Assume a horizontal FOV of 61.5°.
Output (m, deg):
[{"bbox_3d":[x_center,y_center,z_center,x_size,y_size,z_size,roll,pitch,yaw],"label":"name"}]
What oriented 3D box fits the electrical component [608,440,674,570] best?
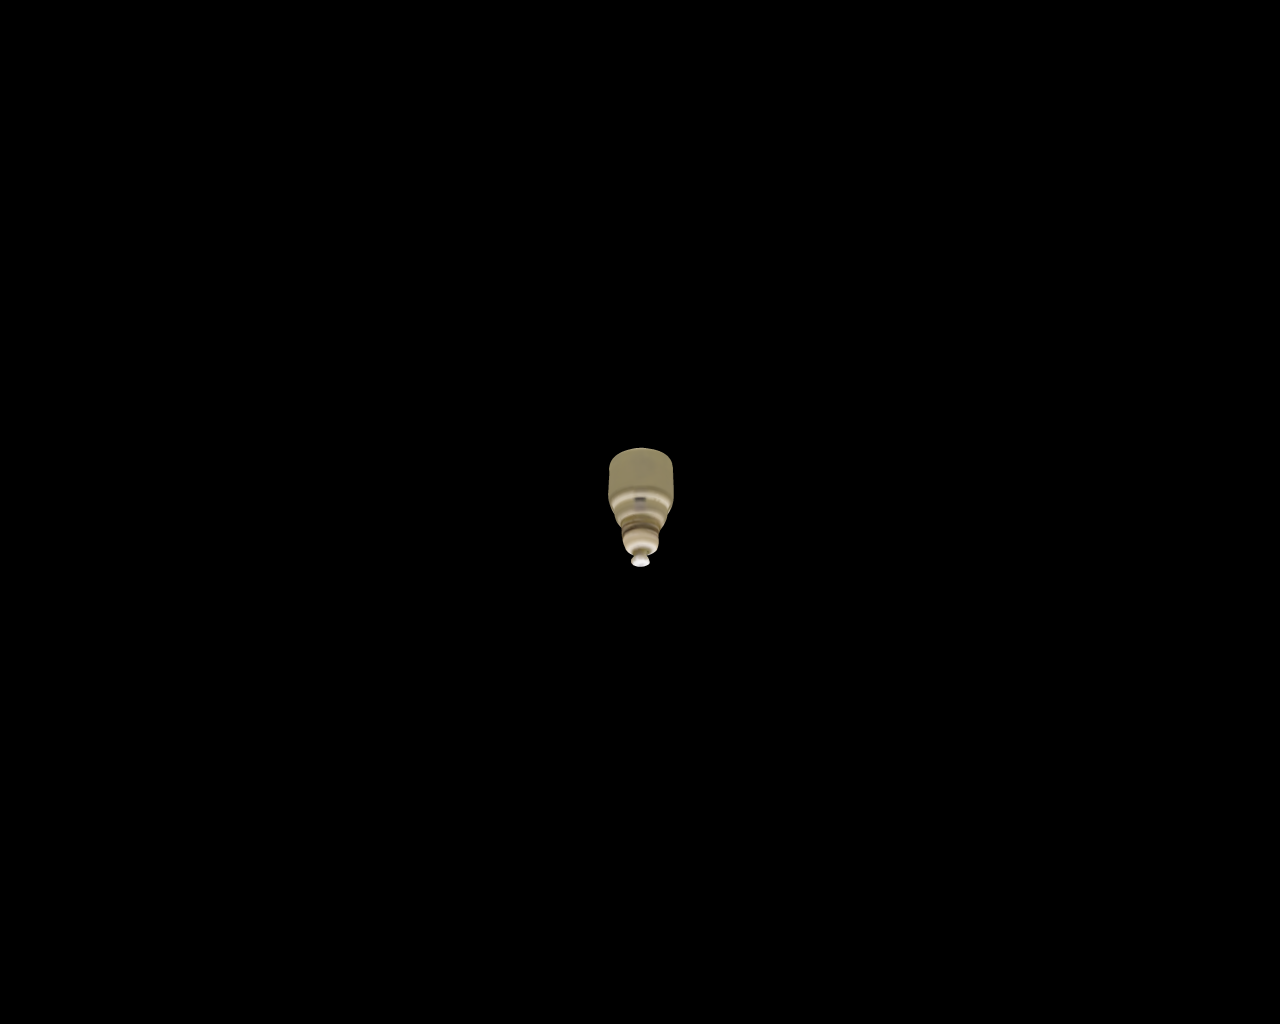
[{"bbox_3d":[0.001,-0.003,0.650,0.040,0.078,0.040,0,-29,0],"label":"electrical component"}]
